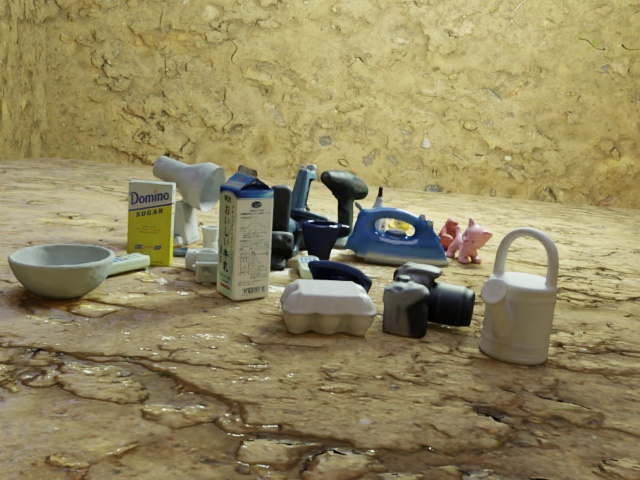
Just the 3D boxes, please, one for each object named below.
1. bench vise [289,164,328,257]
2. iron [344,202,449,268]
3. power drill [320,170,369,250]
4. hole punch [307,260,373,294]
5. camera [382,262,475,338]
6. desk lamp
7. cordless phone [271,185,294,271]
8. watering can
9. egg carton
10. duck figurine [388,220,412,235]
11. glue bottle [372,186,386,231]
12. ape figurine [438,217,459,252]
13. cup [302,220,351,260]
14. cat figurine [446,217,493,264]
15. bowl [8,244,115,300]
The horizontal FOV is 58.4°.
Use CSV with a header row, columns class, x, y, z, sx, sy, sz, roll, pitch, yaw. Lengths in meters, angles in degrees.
class,x,y,z,sx,sy,sz,roll,pitch,yaw
bench vise,-0.046,-0.075,1.413,0.121,0.220,0.208,7,12,12
iron,0.194,-0.015,1.407,0.258,0.141,0.119,5,12,4
power drill,0.060,-0.085,1.535,0.075,0.208,0.230,10,13,26
hole punch,0.034,0.075,1.030,0.108,0.091,0.101,9,12,21
camera,0.184,0.097,0.950,0.136,0.101,0.143,8,12,20
desk lamp,-0.345,-0.099,1.436,0.202,0.213,0.118,8,12,16
cordless phone,-0.129,-0.032,1.260,0.148,0.185,0.094,0,12,-18
watering can,0.297,0.079,0.847,0.100,0.194,0.173,9,12,22
egg carton,0.011,0.107,0.916,0.150,0.069,0.107,2,12,-9
duck figurine,0.230,-0.023,1.598,0.105,0.086,0.077,0,12,-18
glue bottle,0.153,-0.056,1.516,0.037,0.173,0.078,9,12,20
ape figurine,0.367,-0.018,1.614,0.078,0.092,0.075,-5,14,-37
cup,0.012,0.005,1.359,0.118,0.095,0.091,1,12,-15
cat figurine,0.385,-0.002,1.475,0.067,0.118,0.127,0,12,-20
bowl,-0.437,0.059,0.976,0.167,0.075,0.167,4,11,-1
